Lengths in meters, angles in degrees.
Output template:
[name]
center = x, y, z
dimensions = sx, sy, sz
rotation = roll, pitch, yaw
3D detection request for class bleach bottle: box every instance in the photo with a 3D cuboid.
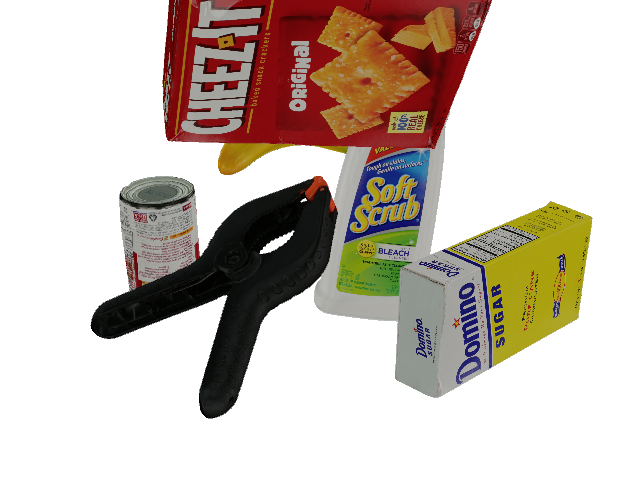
[bleach bottle]
center = 0.056, -0.055, 0.955
dimensions = 0.102, 0.251, 0.068
rotation = 6, 19, 1

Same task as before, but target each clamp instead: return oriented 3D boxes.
[clamp]
center = -0.046, 0.030, 0.650
dimensions = 0.120, 0.171, 0.039
rotation = 41, -16, 34

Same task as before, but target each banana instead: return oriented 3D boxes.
[banana]
center = -0.035, -0.106, 1.118
dimensions = 0.197, 0.037, 0.070
rotation = -9, 50, -39

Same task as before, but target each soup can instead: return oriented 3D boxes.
[soup can]
center = -0.144, 0.001, 0.962
dimensions = 0.068, 0.102, 0.068
rotation = -1, 25, 0

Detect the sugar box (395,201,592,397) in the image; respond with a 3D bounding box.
[sugar box]
center = 0.130, 0.040, 0.783
dimensions = 0.048, 0.093, 0.175
rotation = 22, 33, 39

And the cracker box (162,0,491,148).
[cracker box]
center = -0.001, -0.141, 0.770
dimensions = 0.213, 0.072, 0.164
rotation = 0, -35, -12
